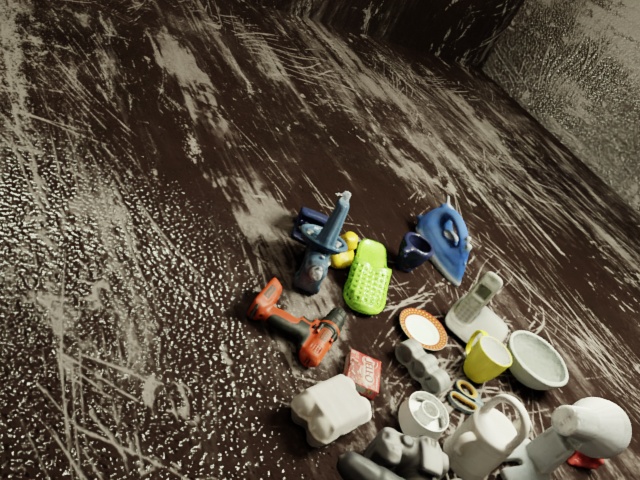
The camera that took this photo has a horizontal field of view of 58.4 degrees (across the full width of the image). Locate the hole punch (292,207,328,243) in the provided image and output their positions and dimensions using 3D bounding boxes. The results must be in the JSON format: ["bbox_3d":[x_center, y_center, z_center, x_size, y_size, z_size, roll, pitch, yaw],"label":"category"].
[{"bbox_3d":[-0.010,-0.046,1.467,0.109,0.091,0.101,24,35,-8],"label":"hole punch"}]

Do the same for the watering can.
[{"bbox_3d":[0.332,0.368,1.098,0.100,0.194,0.173,45,37,22],"label":"watering can"}]

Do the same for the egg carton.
[{"bbox_3d":[0.021,0.312,1.053,0.151,0.069,0.107,-12,52,-45],"label":"egg carton"}]

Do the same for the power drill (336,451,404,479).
[{"bbox_3d":[0.087,0.423,0.836,0.229,0.208,0.076,30,34,1],"label":"power drill"}]

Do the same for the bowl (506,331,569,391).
[{"bbox_3d":[0.520,0.310,1.415,0.168,0.074,0.167,20,35,-14],"label":"bowl"}]

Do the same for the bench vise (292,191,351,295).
[{"bbox_3d":[0.023,0.007,1.310,0.122,0.219,0.207,13,38,-23],"label":"bench vise"}]

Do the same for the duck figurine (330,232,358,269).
[{"bbox_3d":[0.061,0.019,1.441,0.077,0.086,0.105,39,35,13],"label":"duck figurine"}]

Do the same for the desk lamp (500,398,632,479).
[{"bbox_3d":[0.486,0.403,1.149,0.204,0.213,0.117,7,40,-30],"label":"desk lamp"}]

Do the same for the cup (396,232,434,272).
[{"bbox_3d":[0.238,0.044,1.532,0.091,0.095,0.118,45,37,21],"label":"cup"}]

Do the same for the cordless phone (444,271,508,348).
[{"bbox_3d":[0.408,0.178,1.405,0.147,0.185,0.094,38,35,12],"label":"cordless phone"}]

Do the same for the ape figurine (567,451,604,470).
[{"bbox_3d":[0.598,0.462,1.263,0.077,0.092,0.076,43,36,19],"label":"ape figurine"}]

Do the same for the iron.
[{"bbox_3d":[0.380,-0.004,1.655,0.119,0.141,0.257,8,40,-28],"label":"iron"}]

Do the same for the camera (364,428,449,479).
[{"bbox_3d":[0.158,0.413,0.997,0.143,0.100,0.137,24,35,-8],"label":"camera"}]
